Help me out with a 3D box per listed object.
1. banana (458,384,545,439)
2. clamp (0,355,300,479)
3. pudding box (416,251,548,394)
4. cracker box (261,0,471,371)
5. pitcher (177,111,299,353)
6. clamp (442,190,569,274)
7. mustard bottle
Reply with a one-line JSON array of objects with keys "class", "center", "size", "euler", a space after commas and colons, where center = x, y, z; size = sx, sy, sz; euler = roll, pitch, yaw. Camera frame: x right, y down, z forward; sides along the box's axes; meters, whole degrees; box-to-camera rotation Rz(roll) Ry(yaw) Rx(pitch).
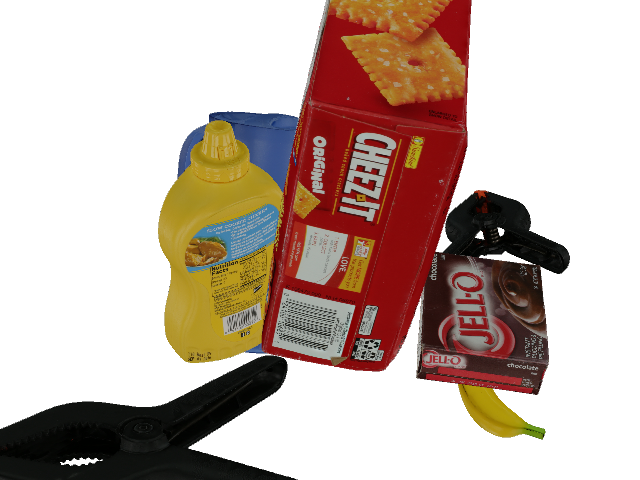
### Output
[{"class": "banana", "center": [0.193, 0.174, 1.239], "size": [0.069, 0.037, 0.198], "euler": [10, 25, -16]}, {"class": "clamp", "center": [-0.094, 0.113, 0.593], "size": [0.210, 0.036, 0.164], "euler": [-1, 22, -10]}, {"class": "pudding box", "center": [0.118, 0.059, 0.792], "size": [0.090, 0.039, 0.113], "euler": [8, 36, 2]}, {"class": "cracker box", "center": [0.028, -0.067, 0.533], "size": [0.072, 0.213, 0.164], "euler": [12, -44, -1]}, {"class": "pitcher", "center": [-0.070, -0.011, 1.107], "size": [0.149, 0.243, 0.145], "euler": [8, 12, 2]}, {"class": "clamp", "center": [0.165, -0.004, 0.973], "size": [0.120, 0.039, 0.171], "euler": [1, 27, 12]}, {"class": "mustard bottle", "center": [-0.071, -0.002, 0.781], "size": [0.096, 0.192, 0.058], "euler": [-20, 43, -25]}]
